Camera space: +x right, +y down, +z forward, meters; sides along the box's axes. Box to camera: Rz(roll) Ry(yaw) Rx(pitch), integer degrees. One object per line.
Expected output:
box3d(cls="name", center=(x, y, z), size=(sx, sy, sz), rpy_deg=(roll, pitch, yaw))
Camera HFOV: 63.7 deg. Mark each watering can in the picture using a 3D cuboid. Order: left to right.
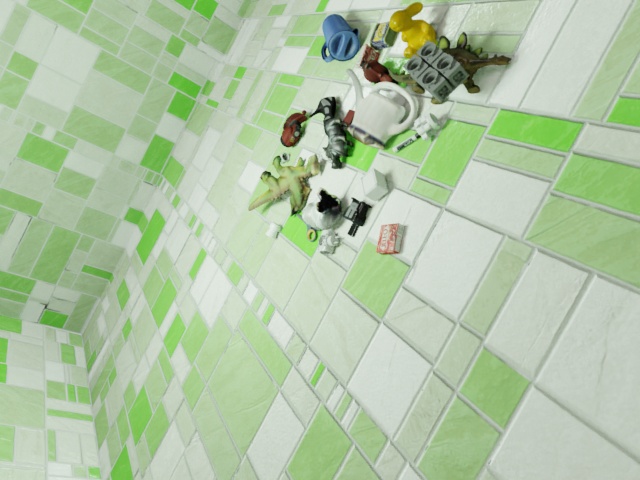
box3d(cls="watering can", center=(0.172, -0.443, 1.753), size=(0.352, 0.223, 0.103), rpy_deg=(38, 10, 34))

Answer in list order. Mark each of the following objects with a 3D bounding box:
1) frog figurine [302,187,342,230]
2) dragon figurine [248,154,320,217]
box3d(cls="frog figurine", center=(0.005, -0.091, 1.800), size=(0.123, 0.140, 0.156), rpy_deg=(-2, -32, -23))
box3d(cls="dragon figurine", center=(-0.136, -0.196, 2.057), size=(0.121, 0.404, 0.248), rpy_deg=(20, 29, -40))
